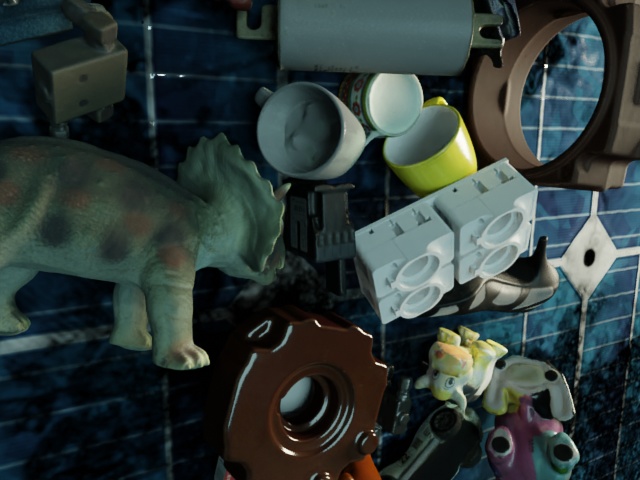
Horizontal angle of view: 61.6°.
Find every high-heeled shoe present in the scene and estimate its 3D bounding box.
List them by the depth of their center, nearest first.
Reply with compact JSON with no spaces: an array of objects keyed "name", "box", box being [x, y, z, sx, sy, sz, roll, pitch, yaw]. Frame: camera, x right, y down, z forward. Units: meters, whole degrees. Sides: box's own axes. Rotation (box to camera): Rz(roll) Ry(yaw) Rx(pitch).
[{"name":"high-heeled shoe","box":[0.189,0.070,0.673,0.249,0.086,0.145,-18,140,-7]}]

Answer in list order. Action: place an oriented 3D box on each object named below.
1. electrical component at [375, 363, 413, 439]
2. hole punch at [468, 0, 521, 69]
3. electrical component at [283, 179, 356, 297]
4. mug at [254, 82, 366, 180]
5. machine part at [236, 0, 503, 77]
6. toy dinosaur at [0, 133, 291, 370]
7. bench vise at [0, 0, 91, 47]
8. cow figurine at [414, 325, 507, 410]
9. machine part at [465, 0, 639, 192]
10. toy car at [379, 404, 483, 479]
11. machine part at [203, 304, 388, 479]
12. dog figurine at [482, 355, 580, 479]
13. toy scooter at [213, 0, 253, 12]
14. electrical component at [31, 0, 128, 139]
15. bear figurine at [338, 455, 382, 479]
[{"name":"electrical component","box":[0.079,0.194,0.622,0.021,0.063,0.094,10,96,-30]},{"name":"hole punch","box":[0.148,-0.249,0.551,0.092,0.116,0.142,-39,116,-26]},{"name":"electrical component","box":[-0.001,-0.002,0.537,0.048,0.075,0.119,-6,106,-27]},{"name":"mug","box":[-0.008,-0.100,0.506,0.080,0.110,0.107,-59,160,12]},{"name":"machine part","box":[0.046,-0.190,0.488,0.243,0.079,0.079,1,100,-3]},{"name":"toy dinosaur","box":[-0.190,-0.011,0.414,0.405,0.131,0.192,13,81,-26]},{"name":"bench vise","box":[-0.262,-0.198,0.319,0.224,0.129,0.240,-27,129,-30]},{"name":"cow figurine","box":[0.156,0.155,0.625,0.167,0.068,0.098,11,102,-58]},{"name":"machine part","box":[0.250,-0.156,0.569,0.087,0.202,0.200,0,100,-26]},{"name":"toy car","box":[0.129,0.288,0.674,0.202,0.056,0.073,-42,111,-17]},{"name":"machine part","box":[-0.018,0.147,0.494,0.179,0.056,0.179,-4,99,-29]},{"name":"dog figurine","box":[0.281,0.285,0.725,0.191,0.109,0.219,-75,155,-42]},{"name":"toy scooter","box":[-0.110,-0.253,0.429,0.184,0.075,0.135,-15,104,-30]},{"name":"electrical component","box":[-0.179,-0.127,0.405,0.078,0.102,0.045,-36,77,-30]},{"name":"bear figurine","box":[-0.025,0.297,0.540,0.196,0.132,0.120,-8,90,-8]}]
